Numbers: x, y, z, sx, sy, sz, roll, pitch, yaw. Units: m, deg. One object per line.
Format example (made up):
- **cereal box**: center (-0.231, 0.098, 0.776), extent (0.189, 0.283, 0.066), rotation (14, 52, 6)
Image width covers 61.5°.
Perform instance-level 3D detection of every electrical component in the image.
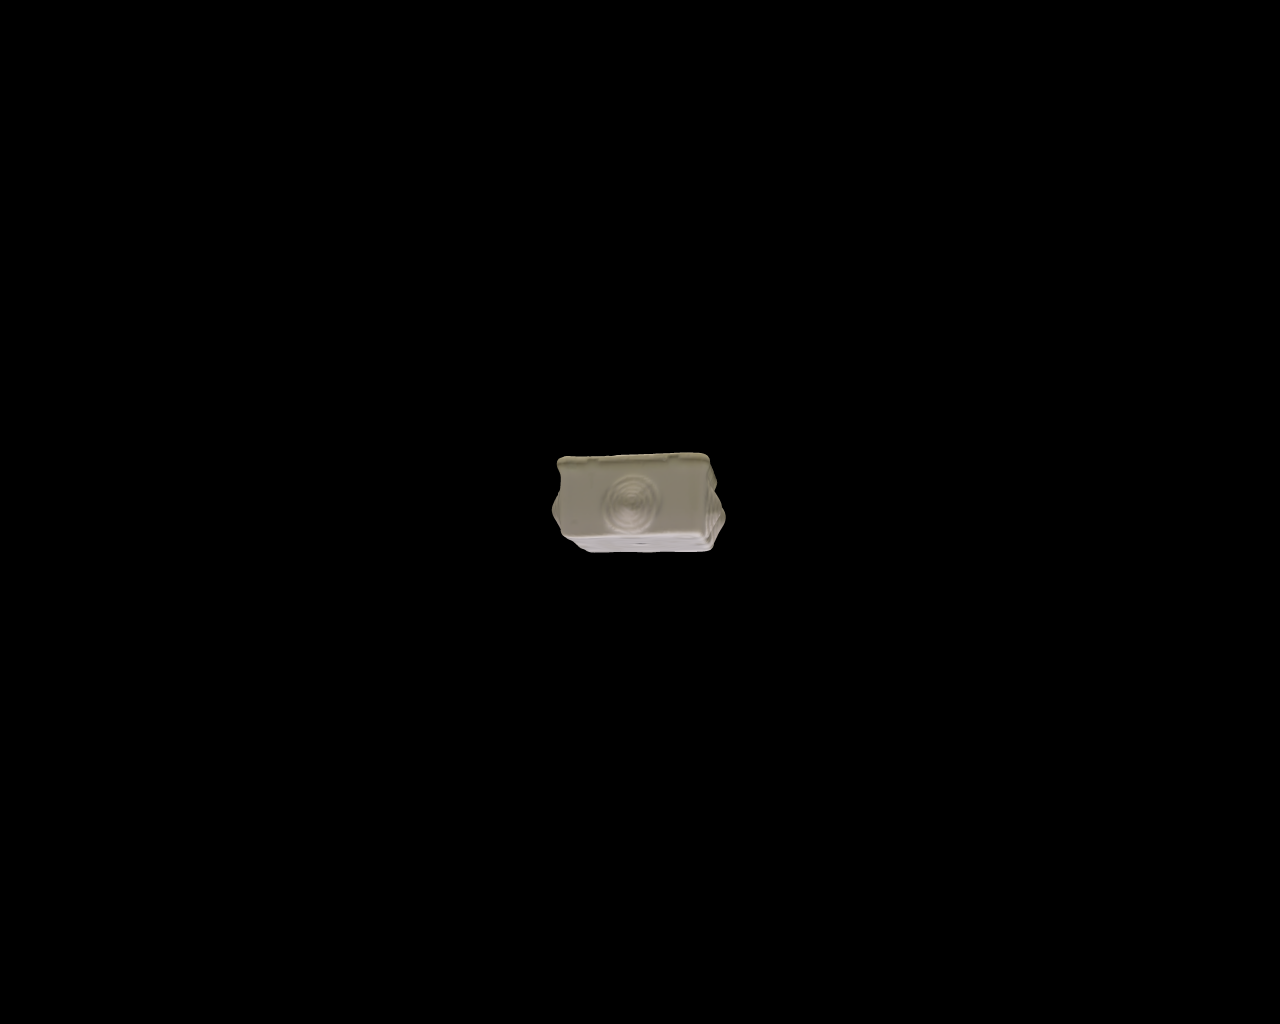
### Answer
- **electrical component**: center (0.001, -0.003, 0.650), extent (0.100, 0.048, 0.099), rotation (-1, -9, 7)
